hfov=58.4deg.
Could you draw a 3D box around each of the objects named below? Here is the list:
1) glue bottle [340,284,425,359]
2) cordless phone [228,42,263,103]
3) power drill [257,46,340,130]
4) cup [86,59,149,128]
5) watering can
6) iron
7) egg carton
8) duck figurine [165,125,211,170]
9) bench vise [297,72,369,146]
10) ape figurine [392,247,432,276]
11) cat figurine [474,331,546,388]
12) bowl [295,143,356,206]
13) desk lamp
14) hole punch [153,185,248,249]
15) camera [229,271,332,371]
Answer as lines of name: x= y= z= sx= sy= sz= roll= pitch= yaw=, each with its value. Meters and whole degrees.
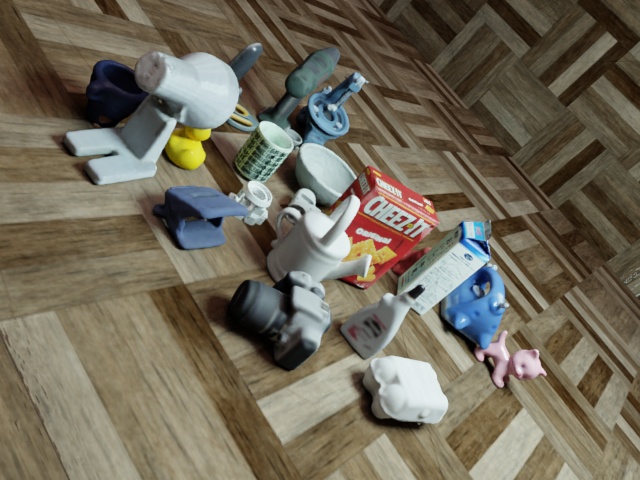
glue bottle: x=0.113 y=0.127 z=0.963 sx=0.078 sy=0.173 sz=0.037 roll=47 pitch=30 yaw=5
cordless phone: x=-0.196 y=-0.317 z=1.128 sx=0.094 sy=0.184 sz=0.148 roll=42 pitch=30 yaw=-4
power drill: x=-0.048 y=-0.348 z=1.324 sx=0.076 sy=0.208 sz=0.230 roll=40 pitch=30 yaw=-7
cup: x=-0.343 y=-0.224 z=0.921 sx=0.092 sy=0.094 sz=0.118 roll=44 pitch=30 yaw=-1
watering can: x=0.009 y=0.002 z=0.970 sx=0.173 sy=0.193 sz=0.101 roll=27 pitch=34 yaw=-27
iron: x=0.365 y=0.122 z=1.310 sx=0.119 sy=0.141 sz=0.258 roll=37 pitch=30 yaw=-12
egg carton: x=0.143 y=0.251 z=0.947 sx=0.151 sy=0.069 sz=0.107 roll=18 pitch=39 yaw=-38
duck figurine: x=-0.227 y=-0.183 z=1.022 sx=0.078 sy=0.086 sz=0.104 roll=27 pitch=34 yaw=-28
bench vise: x=0.022 y=-0.340 z=1.389 sx=0.122 sy=0.219 sz=0.207 roll=19 pitch=38 yaw=-37
ape figurine: x=0.216 y=0.049 z=1.269 sx=0.076 sy=0.092 sz=0.077 roll=-3 pitch=54 yaw=-52
cat figurine: x=0.417 y=0.256 z=1.230 sx=0.067 sy=0.117 sz=0.127 roll=-7 pitch=57 yaw=-54
bowl: x=0.005 y=-0.129 z=1.249 sx=0.168 sy=0.074 sz=0.167 roll=31 pitch=32 yaw=-22
desk lamp: x=-0.248 y=-0.198 z=0.886 sx=0.118 sy=0.213 sz=0.204 roll=49 pitch=30 yaw=8
hole punch: x=-0.186 y=-0.050 z=0.899 sx=0.109 sy=0.091 sz=0.101 roll=-10 pitch=59 yaw=-55
camera: x=-0.058 y=0.098 z=0.862 sx=0.137 sy=0.100 sz=0.143 roll=31 pitch=32 yaw=-22
